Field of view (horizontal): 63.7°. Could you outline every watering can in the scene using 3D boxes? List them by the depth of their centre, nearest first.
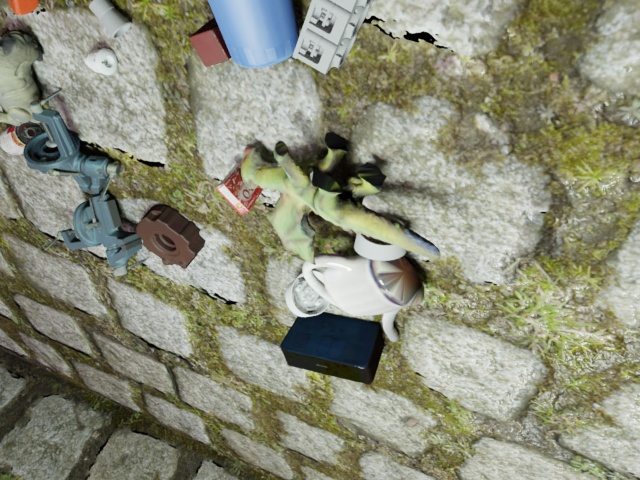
[{"bbox_3d":[0.123,0.117,1.081,0.343,0.106,0.222,37,142,-30],"label":"watering can"}]

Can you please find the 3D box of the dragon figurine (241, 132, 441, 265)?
[{"bbox_3d":[0.003,-0.047,0.933,0.413,0.124,0.237,44,141,11],"label":"dragon figurine"}]
